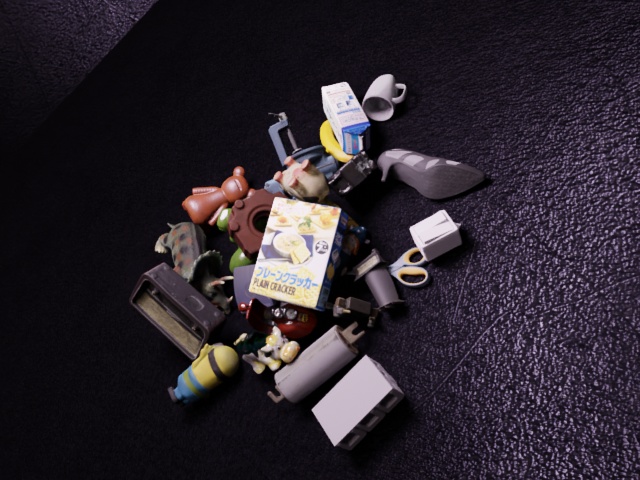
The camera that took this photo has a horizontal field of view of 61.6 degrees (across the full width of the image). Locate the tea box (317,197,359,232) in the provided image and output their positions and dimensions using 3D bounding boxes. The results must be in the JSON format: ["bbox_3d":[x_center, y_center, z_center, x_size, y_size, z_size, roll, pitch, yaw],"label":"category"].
[{"bbox_3d":[-0.003,-0.004,1.240,0.169,0.098,0.068,-50,47,-2],"label":"tea box"}]

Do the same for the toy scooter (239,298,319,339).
[{"bbox_3d":[-0.101,0.169,1.181,0.184,0.135,0.075,-5,59,34],"label":"toy scooter"}]

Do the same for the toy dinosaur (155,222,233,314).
[{"bbox_3d":[-0.349,0.031,1.437,0.192,0.131,0.405,-45,49,22],"label":"toy dinosaur"}]

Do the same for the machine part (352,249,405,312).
[{"bbox_3d":[0.120,0.089,1.115,0.084,0.039,0.139,-39,52,13],"label":"machine part"}]

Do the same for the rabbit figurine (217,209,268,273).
[{"bbox_3d":[-0.175,0.011,1.375,0.159,0.121,0.170,3,84,31],"label":"rabbit figurine"}]

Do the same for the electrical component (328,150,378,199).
[{"bbox_3d":[0.074,-0.156,1.265,0.115,0.058,0.134,-39,6,5],"label":"electrical component"}]

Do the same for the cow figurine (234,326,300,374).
[{"bbox_3d":[-0.114,0.225,1.143,0.167,0.098,0.068,-28,22,50],"label":"cow figurine"}]

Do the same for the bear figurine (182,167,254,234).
[{"bbox_3d":[-0.285,-0.115,1.529,0.196,0.120,0.132,-32,-2,-17],"label":"bear figurine"}]

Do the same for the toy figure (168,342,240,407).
[{"bbox_3d":[-0.266,0.318,1.252,0.180,0.082,0.089,-42,65,-2],"label":"toy figure"}]

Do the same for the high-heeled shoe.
[{"bbox_3d":[0.244,-0.160,1.192,0.249,0.086,0.145,5,34,21],"label":"high-heeled shoe"}]

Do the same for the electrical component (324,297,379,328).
[{"bbox_3d":[0.068,0.148,1.098,0.078,0.102,0.045,-34,40,52],"label":"electrical component"}]

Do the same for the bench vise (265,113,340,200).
[{"bbox_3d":[-0.076,-0.204,1.376,0.224,0.129,0.240,-23,85,15],"label":"bench vise"}]

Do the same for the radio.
[{"bbox_3d":[-0.341,0.170,1.294,0.131,0.230,0.073,-55,-7,36],"label":"radio"}]

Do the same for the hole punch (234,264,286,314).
[{"bbox_3d":[-0.147,0.116,1.284,0.142,0.092,0.116,-10,61,28],"label":"hole punch"}]

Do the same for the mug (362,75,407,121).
[{"bbox_3d":[0.168,-0.369,1.353,0.110,0.080,0.107,-11,48,38],"label":"mug"}]

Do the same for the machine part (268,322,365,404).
[{"bbox_3d":[-0.006,0.254,1.096,0.243,0.079,0.079,-41,46,9],"label":"machine part"}]

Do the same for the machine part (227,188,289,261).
[{"bbox_3d":[-0.130,-0.036,1.279,0.179,0.056,0.179,3,70,-9],"label":"machine part"}]

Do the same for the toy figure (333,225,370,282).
[{"bbox_3d":[0.052,0.030,1.207,0.154,0.064,0.058,-51,10,2],"label":"toy figure"}]

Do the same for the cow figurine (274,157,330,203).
[{"bbox_3d":[-0.037,-0.127,1.230,0.085,0.127,0.195,-54,25,-6],"label":"cow figurine"}]
